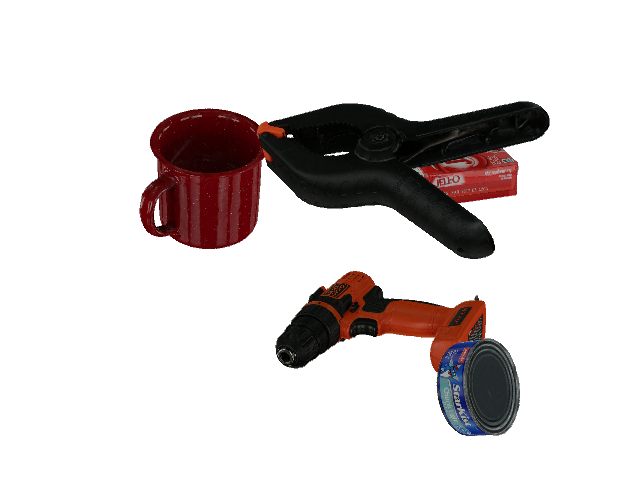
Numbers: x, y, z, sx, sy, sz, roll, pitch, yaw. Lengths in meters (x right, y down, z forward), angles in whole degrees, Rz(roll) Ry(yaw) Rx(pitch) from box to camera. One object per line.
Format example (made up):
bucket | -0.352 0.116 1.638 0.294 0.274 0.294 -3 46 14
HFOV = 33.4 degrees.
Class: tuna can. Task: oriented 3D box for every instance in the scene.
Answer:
tuna can | 0.141 0.132 0.956 0.034 0.086 0.085 -12 -8 41

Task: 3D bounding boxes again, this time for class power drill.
power drill | 0.066 0.093 1.112 0.188 0.057 0.184 11 28 25

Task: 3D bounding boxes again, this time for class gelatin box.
gelatin box | 0.106 -0.059 0.836 0.073 0.030 0.089 -7 25 -7

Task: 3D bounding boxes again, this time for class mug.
mug | -0.097 -0.042 0.853 0.093 0.081 0.117 30 46 26

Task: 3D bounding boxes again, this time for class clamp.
clamp | 0.039 -0.039 0.615 0.172 0.039 0.120 1 39 20
